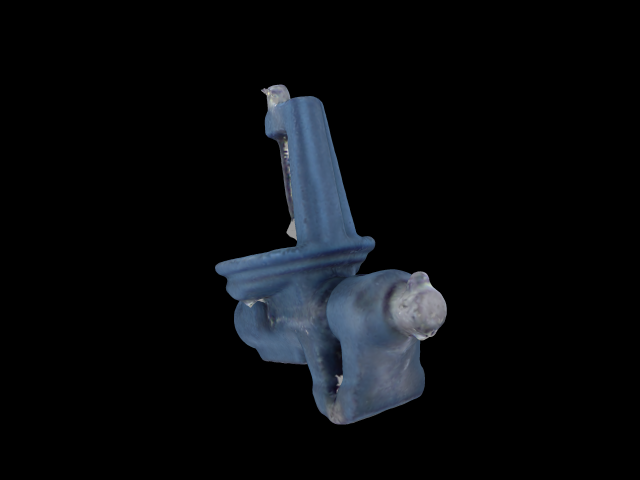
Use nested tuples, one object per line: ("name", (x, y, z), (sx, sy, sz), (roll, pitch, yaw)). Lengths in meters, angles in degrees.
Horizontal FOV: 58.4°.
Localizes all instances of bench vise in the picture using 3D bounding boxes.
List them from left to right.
("bench vise", (0.011, 0.000, 0.409), (0.206, 0.220, 0.122), (8, 14, 36))
